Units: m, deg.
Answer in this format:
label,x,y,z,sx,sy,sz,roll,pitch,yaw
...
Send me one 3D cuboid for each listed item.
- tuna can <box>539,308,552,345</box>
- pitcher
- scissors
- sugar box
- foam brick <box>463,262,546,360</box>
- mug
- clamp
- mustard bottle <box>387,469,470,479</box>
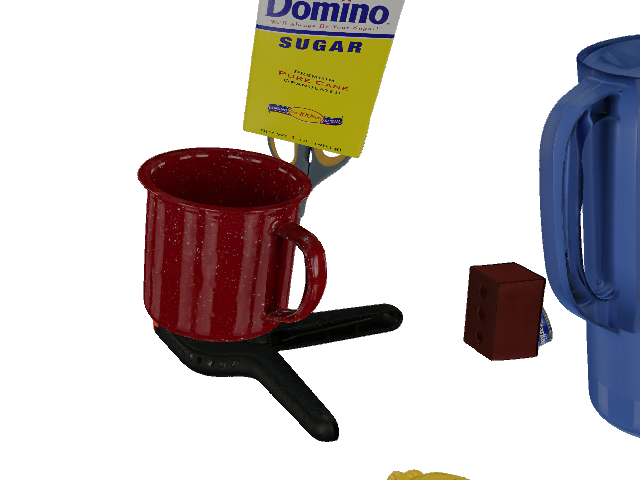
label,x,y,z,sx,sy,sz,roll,pitch,yaw
tuna can,0.222,0.082,1.191,0.033,0.086,0.086,-26,3,-6
pitcher,0.213,0.001,0.651,0.149,0.243,0.144,2,22,16
scissors,-0.006,-0.040,1.022,0.096,0.202,0.016,-6,-3,5
sugar box,0.001,-0.132,0.730,0.093,0.048,0.176,13,-30,0
foam brick,0.168,0.065,0.981,0.051,0.078,0.053,-5,18,-23
mug,-0.045,0.006,0.579,0.117,0.081,0.093,21,27,30
clamp,-0.042,0.082,0.897,0.210,0.036,0.164,17,36,24
mustard bottle,0.120,0.248,0.911,0.096,0.058,0.192,-18,27,-29
